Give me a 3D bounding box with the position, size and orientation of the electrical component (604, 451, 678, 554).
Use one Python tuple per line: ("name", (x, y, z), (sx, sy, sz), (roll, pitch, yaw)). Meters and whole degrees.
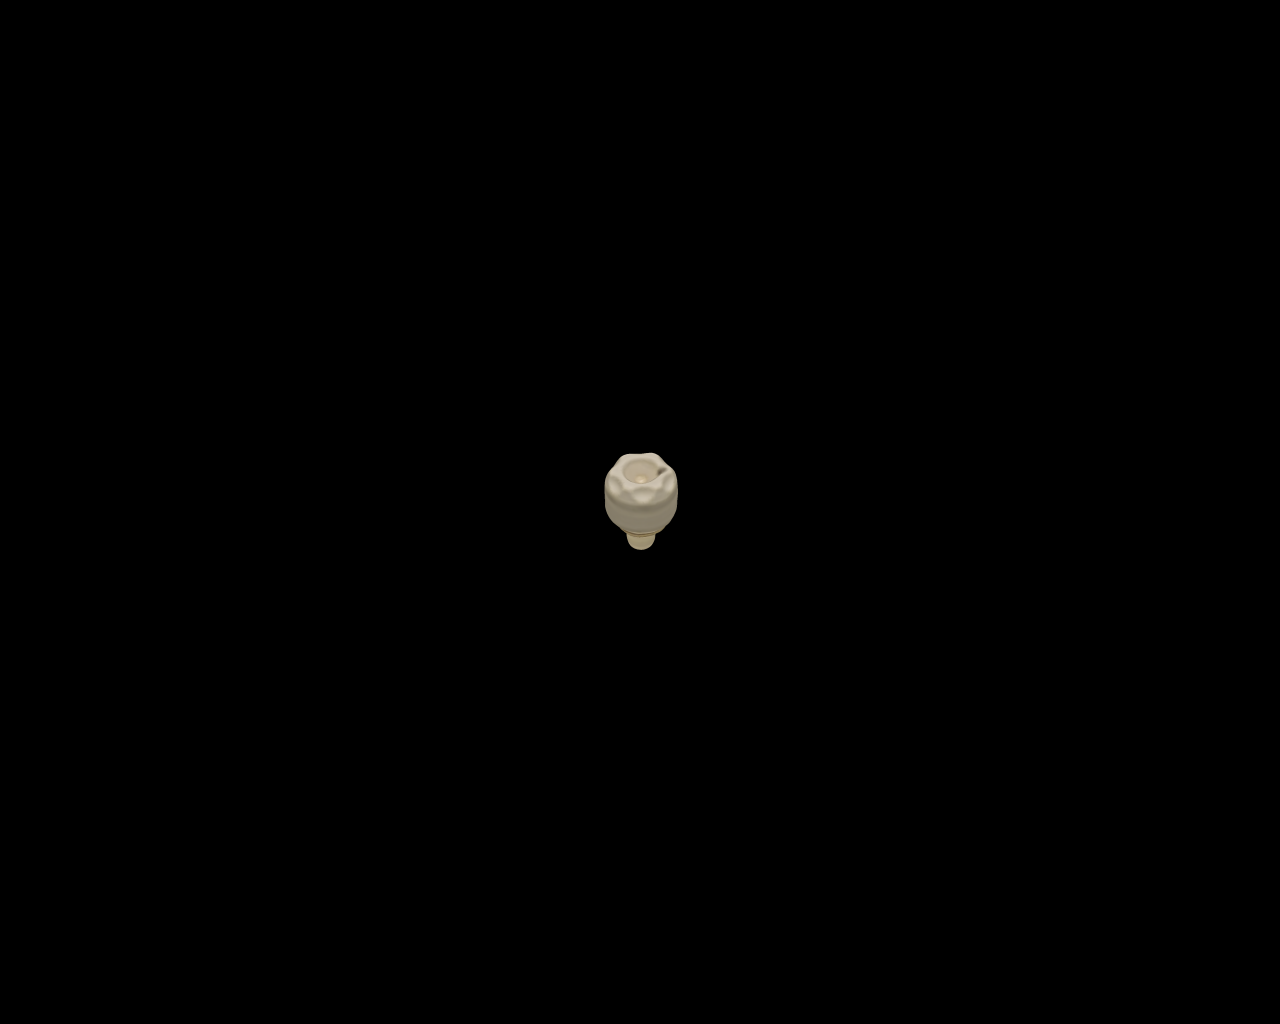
("electrical component", (0.001, -0.003, 0.650), (0.043, 0.062, 0.043), (0, 42, 0))
